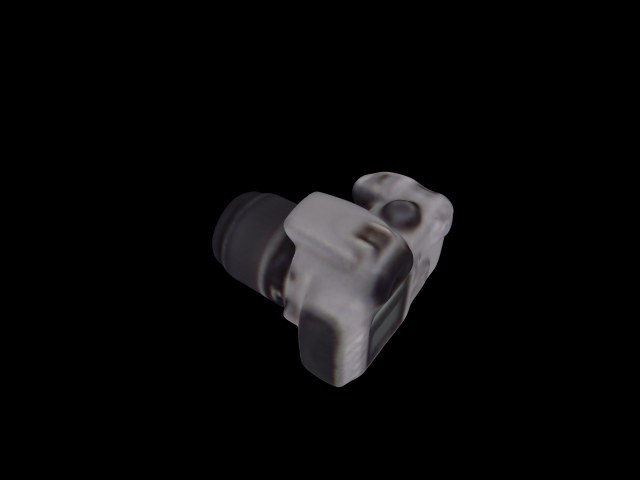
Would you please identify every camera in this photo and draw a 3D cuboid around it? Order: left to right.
[{"bbox_3d":[0.004,0.001,0.400,0.136,0.101,0.143,27,53,22],"label":"camera"}]
